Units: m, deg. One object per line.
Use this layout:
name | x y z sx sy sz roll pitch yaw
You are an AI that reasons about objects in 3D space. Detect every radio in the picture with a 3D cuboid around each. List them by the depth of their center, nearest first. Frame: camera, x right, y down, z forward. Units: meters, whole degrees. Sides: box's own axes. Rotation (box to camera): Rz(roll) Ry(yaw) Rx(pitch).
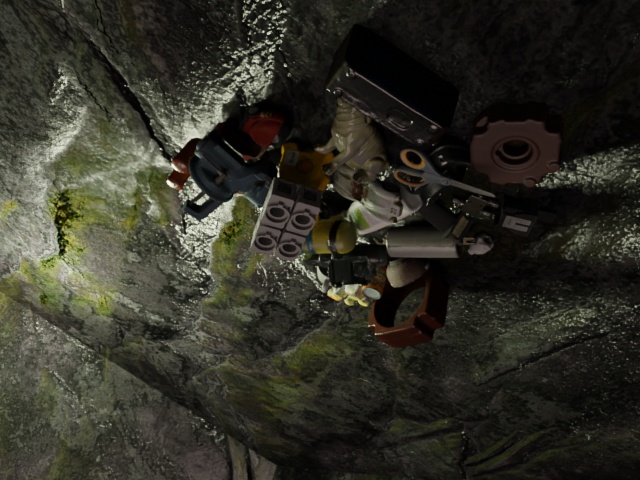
radio | 0.128 -0.263 0.940 0.229 0.131 0.073 28 141 -12

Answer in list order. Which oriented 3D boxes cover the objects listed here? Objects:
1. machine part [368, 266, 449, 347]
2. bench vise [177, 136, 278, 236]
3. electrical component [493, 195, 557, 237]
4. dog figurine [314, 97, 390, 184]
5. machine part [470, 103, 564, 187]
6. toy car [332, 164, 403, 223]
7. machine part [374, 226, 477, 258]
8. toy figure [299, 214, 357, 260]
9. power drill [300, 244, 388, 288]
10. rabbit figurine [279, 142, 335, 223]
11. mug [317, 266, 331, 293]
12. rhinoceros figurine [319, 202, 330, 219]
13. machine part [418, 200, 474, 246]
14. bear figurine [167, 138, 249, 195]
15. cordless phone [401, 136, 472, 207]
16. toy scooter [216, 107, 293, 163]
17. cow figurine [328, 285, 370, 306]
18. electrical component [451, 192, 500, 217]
machine part | 0.233 0.172 1.405 0.087 0.201 0.201 37 140 -26
bench vise | -0.212 -0.109 1.176 0.240 0.129 0.223 -35 133 25
electrical component | 0.442 -0.047 1.154 0.119 0.048 0.074 16 145 7
dog figurine | 0.093 -0.219 1.058 0.172 0.121 0.190 0 136 -33
machine part | 0.368 -0.176 1.011 0.179 0.056 0.179 13 143 10
toy car | 0.101 -0.105 1.151 0.202 0.056 0.073 40 134 39
machine part | 0.249 0.005 1.284 0.243 0.079 0.079 -2 139 26
toy figure | -0.002 0.000 1.264 0.180 0.089 0.082 -4 136 11
power drill | 0.059 0.060 1.343 0.232 0.086 0.207 -4 -175 3
rabbit figurine | -0.028 -0.116 1.214 0.122 0.162 0.173 2 160 3
mug | 0.029 0.097 1.489 0.081 0.109 0.107 12 157 3
rhinoceros figurine | -0.039 -0.028 1.376 0.112 0.073 0.190 18 144 0
machine part | 0.276 -0.053 1.207 0.139 0.084 0.039 32 169 -4
bear figurine | -0.240 -0.150 1.266 0.196 0.132 0.120 33 147 -8
cordless phone | 0.199 -0.171 1.092 0.184 0.089 0.146 39 142 -8
toy scooter | -0.149 -0.233 1.158 0.135 0.075 0.184 30 147 -18
cow figurine | 0.086 0.131 1.527 0.068 0.098 0.167 33 161 -28
electrical component | 0.339 -0.082 1.175 0.094 0.021 0.063 22 144 -2
